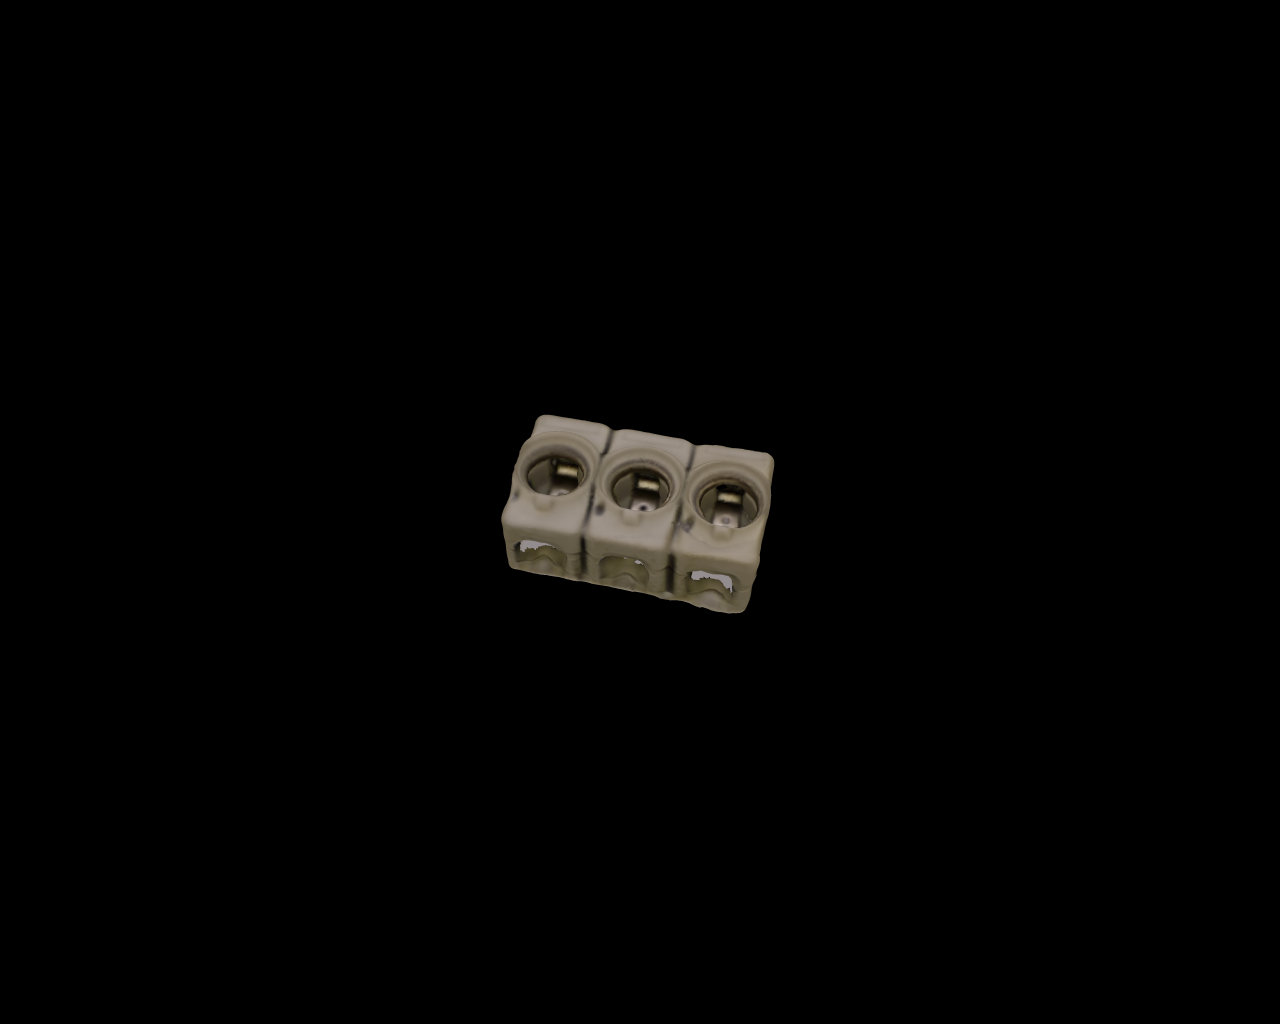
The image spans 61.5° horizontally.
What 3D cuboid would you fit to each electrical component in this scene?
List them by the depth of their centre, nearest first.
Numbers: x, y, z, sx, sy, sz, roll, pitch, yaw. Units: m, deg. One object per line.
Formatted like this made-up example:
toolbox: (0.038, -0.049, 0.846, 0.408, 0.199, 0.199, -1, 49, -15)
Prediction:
electrical component: (0.001, -0.003, 0.650, 0.150, 0.090, 0.061, 10, -36, 8)
